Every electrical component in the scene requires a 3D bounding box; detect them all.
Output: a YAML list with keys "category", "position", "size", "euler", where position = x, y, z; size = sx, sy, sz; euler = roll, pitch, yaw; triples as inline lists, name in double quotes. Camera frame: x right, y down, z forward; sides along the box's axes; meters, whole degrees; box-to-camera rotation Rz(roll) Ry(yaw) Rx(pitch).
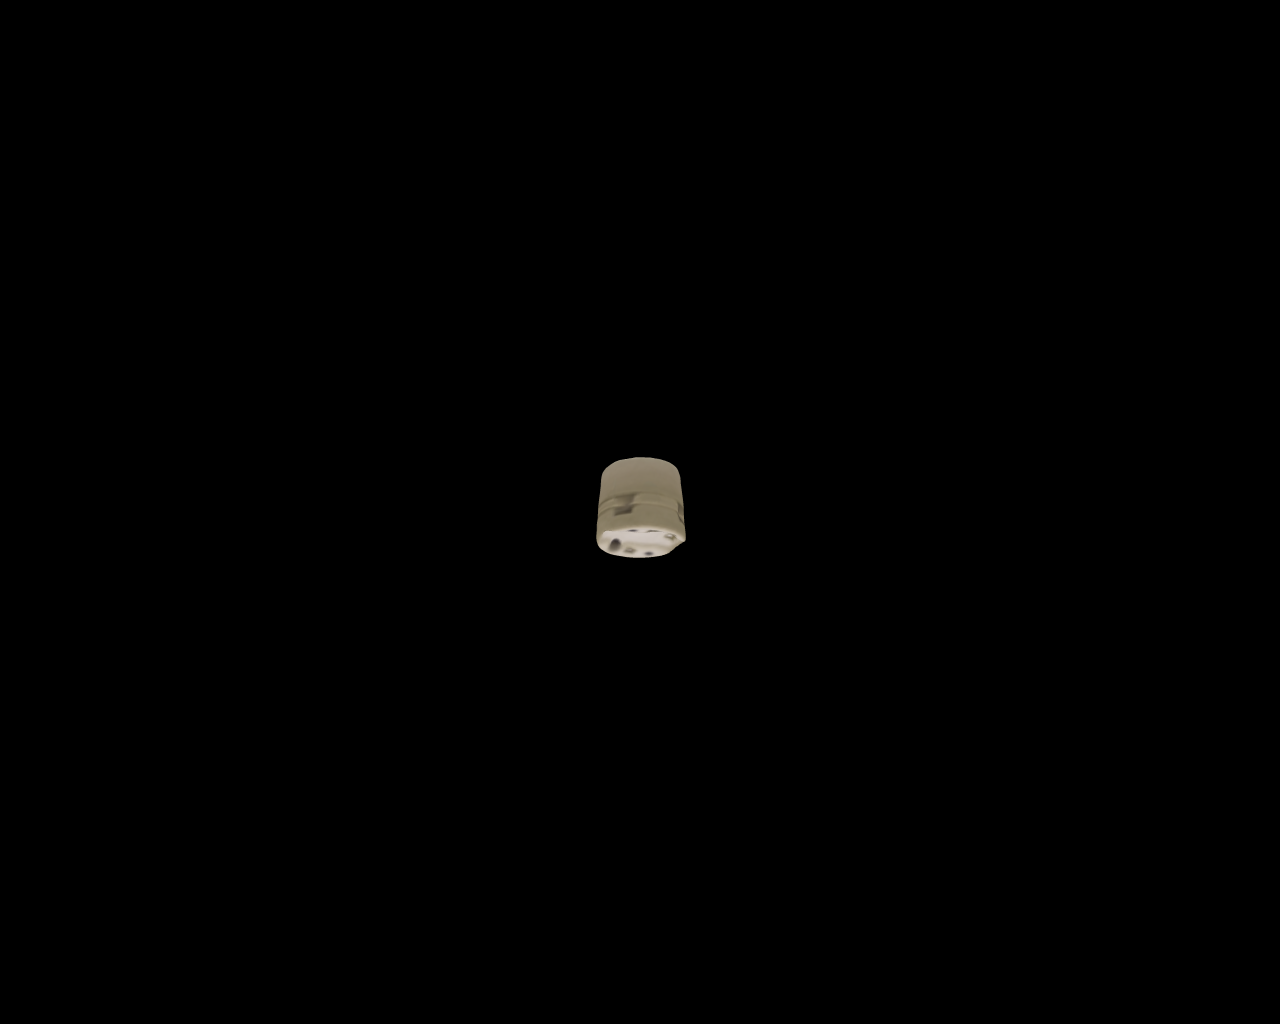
- category: "electrical component"
  position: [0.001, -0.003, 0.650]
  size: [0.055, 0.047, 0.055]
  euler: [0, -23, 0]
